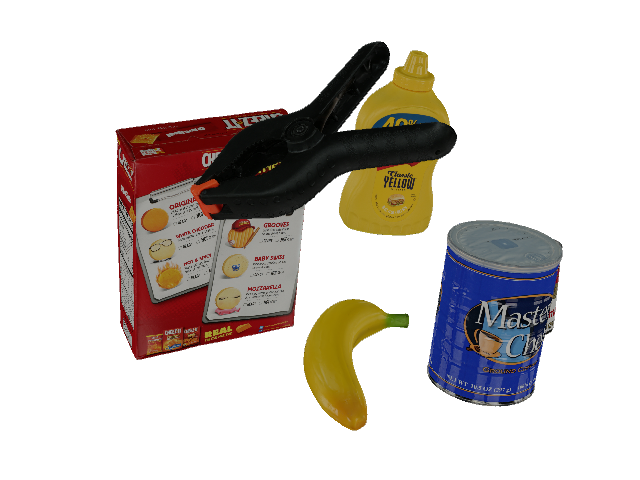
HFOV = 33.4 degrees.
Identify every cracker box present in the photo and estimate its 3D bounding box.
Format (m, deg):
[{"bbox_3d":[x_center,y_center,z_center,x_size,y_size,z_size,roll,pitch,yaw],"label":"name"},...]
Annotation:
[{"bbox_3d":[-0.102,-0.006,0.986,0.164,0.214,0.072,-10,35,-23],"label":"cracker box"}]

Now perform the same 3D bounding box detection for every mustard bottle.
[{"bbox_3d":[0.081,-0.101,1.094,0.096,0.192,0.058,4,27,-13],"label":"mustard bottle"}]

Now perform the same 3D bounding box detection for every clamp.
[{"bbox_3d":[0.001,-0.058,0.693,0.171,0.039,0.120,-36,40,-6],"label":"clamp"}]

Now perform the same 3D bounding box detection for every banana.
[{"bbox_3d":[0.021,0.086,0.836,0.070,0.037,0.197,7,22,13],"label":"banana"}]

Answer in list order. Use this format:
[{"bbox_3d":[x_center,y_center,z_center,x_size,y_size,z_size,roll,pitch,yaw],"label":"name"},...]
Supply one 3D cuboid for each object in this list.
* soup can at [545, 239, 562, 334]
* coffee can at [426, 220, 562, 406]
[{"bbox_3d":[0.238,0.051,1.227,0.068,0.102,0.068,2,17,-1],"label":"soup can"},{"bbox_3d":[0.157,0.065,0.977,0.103,0.140,0.103,5,23,-2],"label":"coffee can"}]
